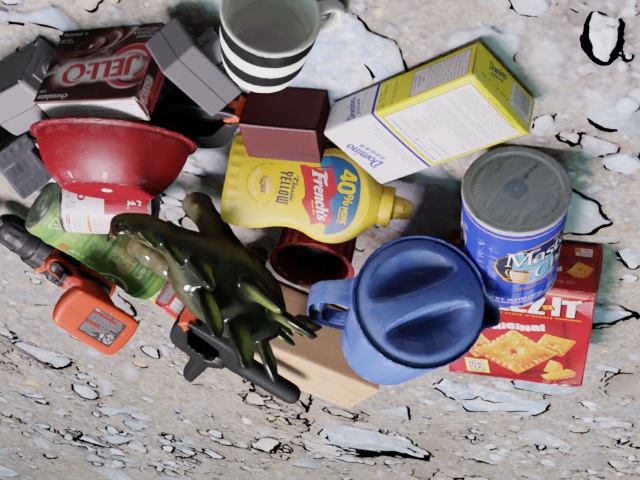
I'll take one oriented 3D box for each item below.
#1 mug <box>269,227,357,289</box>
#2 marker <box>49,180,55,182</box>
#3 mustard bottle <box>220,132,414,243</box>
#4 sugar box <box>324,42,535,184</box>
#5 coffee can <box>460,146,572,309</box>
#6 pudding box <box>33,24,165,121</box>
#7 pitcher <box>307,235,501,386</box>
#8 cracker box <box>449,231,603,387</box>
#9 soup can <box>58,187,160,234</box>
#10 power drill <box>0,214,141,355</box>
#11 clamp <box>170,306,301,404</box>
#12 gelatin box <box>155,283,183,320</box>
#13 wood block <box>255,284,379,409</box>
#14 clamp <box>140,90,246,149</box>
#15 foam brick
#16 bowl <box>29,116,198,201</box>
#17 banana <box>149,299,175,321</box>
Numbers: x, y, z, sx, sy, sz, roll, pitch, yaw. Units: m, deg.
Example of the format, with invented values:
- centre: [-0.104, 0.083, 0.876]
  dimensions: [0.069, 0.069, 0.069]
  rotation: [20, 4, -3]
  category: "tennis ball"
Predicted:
- centre: [-0.008, 0.001, 1.171]
  dimensions: [0.093, 0.081, 0.117]
  rotation: [28, 145, -21]
  category: "mug"
- centre: [-0.330, -0.079, 1.229]
  dimensions: [0.121, 0.020, 0.020]
  rotation: [9, 147, 7]
  category: "marker"
- centre: [0.000, -0.048, 1.087]
  dimensions: [0.191, 0.096, 0.058]
  rotation: [11, -176, 2]
  category: "mustard bottle"
- centre: [0.099, -0.114, 0.990]
  dimensions: [0.177, 0.048, 0.093]
  rotation: [-14, 139, 42]
  category: "sugar box"
- centre: [0.190, -0.010, 1.059]
  dimensions: [0.103, 0.102, 0.140]
  rotation: [7, 147, 10]
  category: "coffee can"
- centre: [-0.200, -0.154, 0.998]
  dimensions: [0.114, 0.090, 0.039]
  rotation: [-1, 145, 23]
  category: "pudding box"
- centre: [0.077, 0.086, 1.141]
  dimensions: [0.149, 0.145, 0.243]
  rotation: [50, 166, 8]
  category: "pitcher"
- centre: [0.228, 0.085, 1.219]
  dimensions: [0.164, 0.072, 0.213]
  rotation: [6, 146, 13]
  category: "cracker box"
- centre: [-0.233, -0.041, 1.189]
  dimensions: [0.102, 0.068, 0.068]
  rotation: [1, 147, 0]
  category: "soup can"
- centre: [-0.305, 0.050, 1.292]
  dimensions: [0.184, 0.057, 0.188]
  rotation: [36, -174, -37]
  category: "power drill"
- centre: [-0.114, 0.140, 1.285]
  dimensions: [0.165, 0.036, 0.210]
  rotation: [11, 152, 17]
  category: "clamp"
- centre: [-0.151, 0.063, 1.313]
  dimensions: [0.030, 0.089, 0.073]
  rotation: [16, 158, 47]
  category: "gelatin box"
- centre: [-0.027, 0.130, 1.369]
  dimensions: [0.206, 0.090, 0.090]
  rotation: [24, 147, -16]
  category: "wood block"
- centre: [-0.153, -0.121, 1.078]
  dimensions: [0.172, 0.039, 0.120]
  rotation: [-18, 145, 38]
  category: "clamp"
- centre: [-0.033, -0.112, 1.035]
  dimensions: [0.078, 0.051, 0.053]
  rotation: [7, 148, 11]
  category: "foam brick"
- centre: [-0.201, -0.073, 1.034]
  dimensions: [0.162, 0.055, 0.162]
  rotation: [4, 171, 0]
  category: "bowl"
- centre: [-0.187, 0.101, 1.440]
  dimensions: [0.070, 0.037, 0.197]
  rotation: [14, 152, 37]
  category: "banana"
